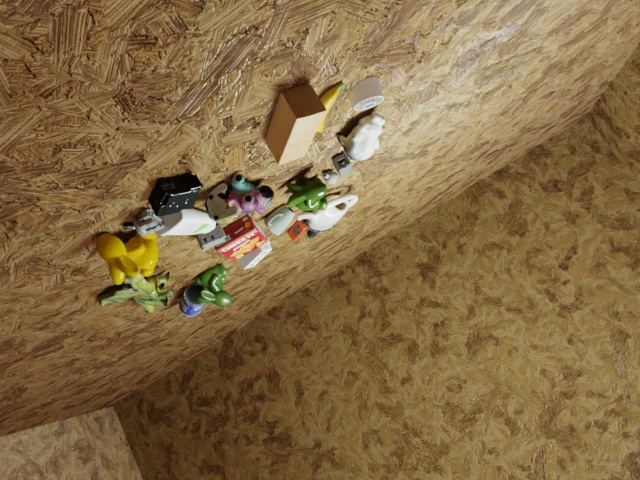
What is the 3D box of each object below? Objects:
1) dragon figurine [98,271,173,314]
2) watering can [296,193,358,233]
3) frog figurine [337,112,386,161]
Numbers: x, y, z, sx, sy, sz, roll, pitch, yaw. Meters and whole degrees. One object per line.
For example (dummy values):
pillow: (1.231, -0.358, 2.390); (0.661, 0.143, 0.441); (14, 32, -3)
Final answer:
dragon figurine: (-0.677, 0.198, 1.870); (0.243, 0.124, 0.402); (2, 147, -33)
watering can: (0.006, -0.107, 2.129); (0.351, 0.105, 0.220); (-22, 165, -34)
frog figurine: (0.149, -0.327, 1.640); (0.158, 0.125, 0.136); (-25, 150, 30)
